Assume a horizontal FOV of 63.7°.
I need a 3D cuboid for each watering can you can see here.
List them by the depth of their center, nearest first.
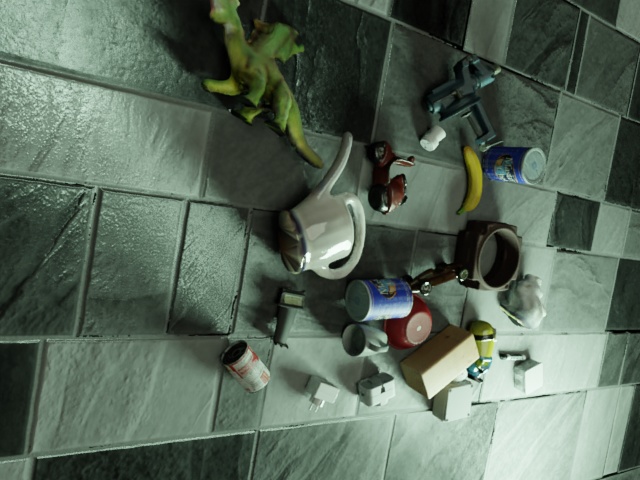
[{"bbox_3d":[0.004,-0.059,1.169,0.226,0.105,0.342,-18,114,-28],"label":"watering can"}]

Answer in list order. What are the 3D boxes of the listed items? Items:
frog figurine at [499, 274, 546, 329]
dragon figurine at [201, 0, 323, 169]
[{"bbox_3d":[0.660,0.193,1.619,0.137,0.123,0.160,42,88,-11],"label":"frog figurine"},{"bbox_3d":[-0.092,-0.348,1.083,0.405,0.122,0.246,35,71,-40],"label":"dragon figurine"}]
